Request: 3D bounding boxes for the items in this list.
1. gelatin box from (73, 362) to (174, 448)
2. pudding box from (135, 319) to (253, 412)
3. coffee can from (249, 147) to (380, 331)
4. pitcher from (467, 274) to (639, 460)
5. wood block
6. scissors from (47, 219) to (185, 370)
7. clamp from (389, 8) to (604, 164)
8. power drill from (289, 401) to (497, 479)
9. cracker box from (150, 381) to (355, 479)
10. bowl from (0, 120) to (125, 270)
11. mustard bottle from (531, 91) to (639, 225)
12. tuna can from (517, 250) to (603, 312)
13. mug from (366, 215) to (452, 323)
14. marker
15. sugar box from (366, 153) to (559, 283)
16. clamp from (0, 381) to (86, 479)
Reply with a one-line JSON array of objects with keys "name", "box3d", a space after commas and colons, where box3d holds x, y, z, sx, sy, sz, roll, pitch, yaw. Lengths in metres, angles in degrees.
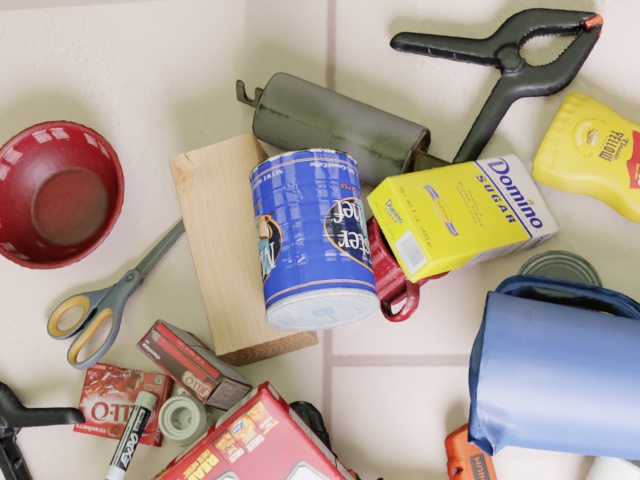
[{"name": "gelatin box", "box3d": [-0.198, 0.166, 1.081, 0.089, 0.030, 0.073, 8, 79, 13]}, {"name": "pudding box", "box3d": [-0.120, 0.124, 1.033, 0.090, 0.113, 0.039, 39, 88, 17]}, {"name": "coffee can", "box3d": [-0.006, 0.001, 0.968, 0.103, 0.102, 0.140, -11, 69, 8]}, {"name": "pitcher", "box3d": [0.250, 0.116, 0.915, 0.243, 0.145, 0.149, 8, 92, 7]}, {"name": "wood block", "box3d": [-0.075, 0.012, 1.064, 0.091, 0.090, 0.206, -17, 74, 6]}, {"name": "scissors", "box3d": [-0.214, 0.043, 1.118, 0.096, 0.016, 0.201, 16, 66, 31]}, {"name": "clamp", "box3d": [0.192, -0.167, 1.083, 0.210, 0.036, 0.164, -18, 75, 5]}, {"name": "power drill", "box3d": [0.065, 0.223, 0.980, 0.187, 0.057, 0.184, -11, 75, -11]}, {"name": "cracker box", "box3d": [-0.036, 0.249, 0.885, 0.164, 0.072, 0.213, -41, 91, 1]}, {"name": "bowl", "box3d": [-0.275, -0.042, 1.130, 0.162, 0.055, 0.162, -2, 77, 10]}, {"name": "mustard bottle", "box3d": [0.309, -0.066, 1.027, 0.192, 0.058, 0.096, 26, 71, 14]}, {"name": "tuna can", "box3d": [0.228, 0.055, 1.028, 0.086, 0.033, 0.086, -2, 77, 10]}, {"name": "mug", "box3d": [0.073, 0.024, 1.021, 0.093, 0.082, 0.117, 9, 59, -27]}, {"name": "marker", "box3d": [-0.187, 0.203, 1.026, 0.020, 0.020, 0.121, 13, 61, 13]}, {"name": "sugar box", "box3d": [0.137, -0.025, 1.003, 0.175, 0.048, 0.093, -15, 71, -35]}, {"name": "clamp", "box3d": [-0.322, 0.204, 1.087, 0.172, 0.039, 0.120, 18, 86, 26]}]
